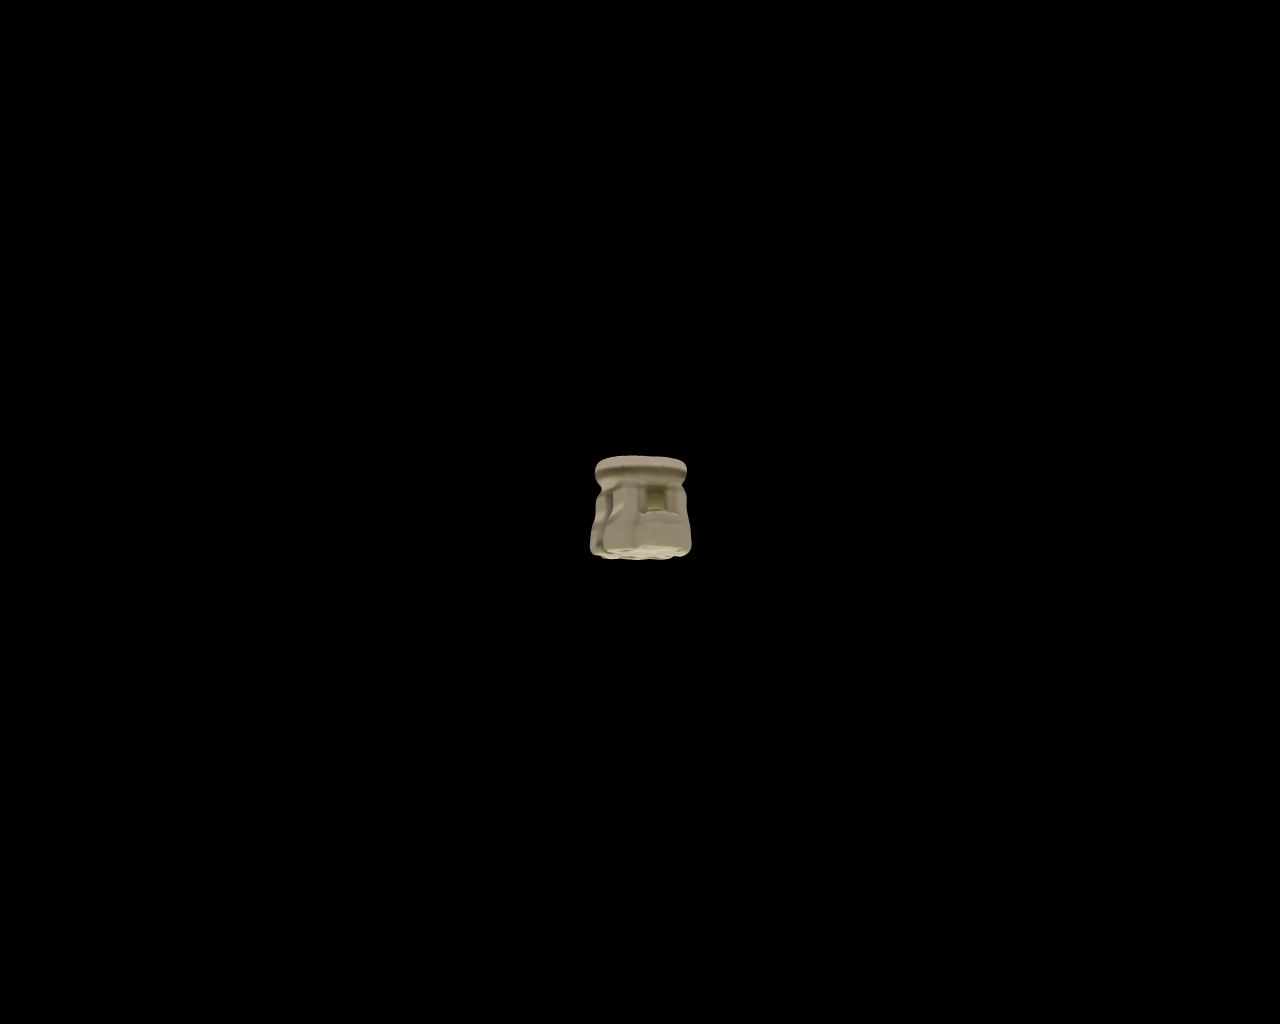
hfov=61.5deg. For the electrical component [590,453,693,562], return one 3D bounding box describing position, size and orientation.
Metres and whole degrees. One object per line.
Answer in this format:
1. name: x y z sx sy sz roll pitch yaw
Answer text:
1. electrical component: 0.001 -0.003 0.650 0.058 0.057 0.078 4 -10 -23
